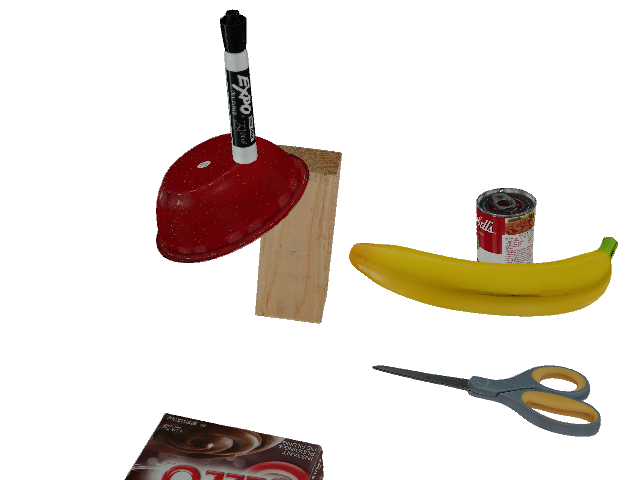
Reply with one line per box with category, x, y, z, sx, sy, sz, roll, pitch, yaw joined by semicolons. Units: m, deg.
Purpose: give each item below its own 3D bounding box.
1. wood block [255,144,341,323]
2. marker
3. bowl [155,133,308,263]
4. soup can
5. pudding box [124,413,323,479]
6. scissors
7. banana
wood block;-0.029;-0.009;1.379;0.090;0.206;0.090;7;24;2
marker;-0.059;-0.110;0.773;0.020;0.121;0.020;-2;38;1
bowl;-0.094;-0.052;0.994;0.162;0.055;0.162;-21;32;14
soup can;0.216;-0.001;1.240;0.068;0.102;0.068;-4;29;2
pudding box;-0.063;0.159;0.672;0.113;0.039;0.090;8;30;14
scissors;0.157;0.125;0.965;0.202;0.016;0.096;18;31;20
banana;0.121;0.026;0.750;0.197;0.037;0.069;0;25;-5
